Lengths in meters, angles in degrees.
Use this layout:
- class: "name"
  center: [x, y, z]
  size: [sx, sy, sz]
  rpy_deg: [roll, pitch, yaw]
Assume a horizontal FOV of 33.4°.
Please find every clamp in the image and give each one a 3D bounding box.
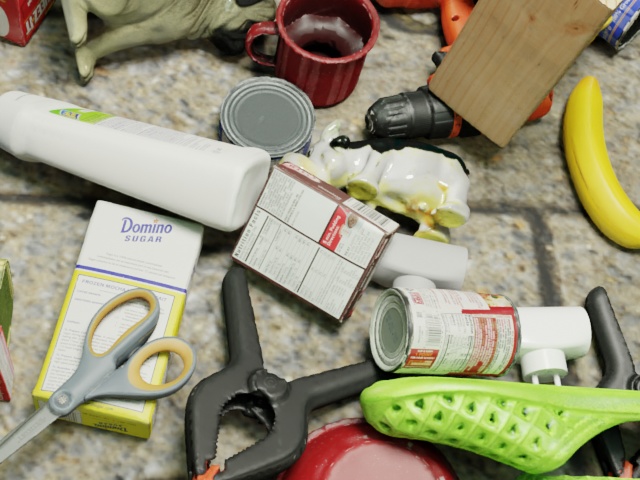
- class: "clamp"
  center: [-0.049, 0.111, 0.819]
  size: [0.165, 0.036, 0.209]
  rpy_deg: [33, 44, 12]
- class: "clamp"
  center: [0.258, 0.119, 0.887]
  size: [0.120, 0.039, 0.171]
  rpy_deg: [23, 63, 14]

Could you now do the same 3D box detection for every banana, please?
- class: "banana"
  center: [0.261, -0.067, 0.988]
  size: [0.069, 0.037, 0.198]
  rpy_deg: [-4, 63, -30]

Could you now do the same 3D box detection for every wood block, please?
- class: "wood block"
  center: [0.177, -0.178, 0.874]
  size: [0.090, 0.206, 0.090]
  rpy_deg: [40, 63, 6]

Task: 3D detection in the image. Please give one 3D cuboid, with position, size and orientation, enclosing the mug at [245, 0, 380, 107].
- class: "mug"
  center: [-0.010, -0.176, 0.973]
  size: [0.117, 0.081, 0.093]
  rpy_deg: [-1, 63, -10]

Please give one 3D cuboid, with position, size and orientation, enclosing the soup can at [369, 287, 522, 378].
- class: "soup can"
  center: [0.099, 0.074, 0.846]
  size: [0.102, 0.069, 0.068]
  rpy_deg: [5, 61, -24]

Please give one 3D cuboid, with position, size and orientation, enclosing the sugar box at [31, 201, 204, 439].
- class: "sugar box"
  center: [-0.157, 0.061, 0.848]
  size: [0.093, 0.048, 0.176]
  rpy_deg: [14, 59, -2]

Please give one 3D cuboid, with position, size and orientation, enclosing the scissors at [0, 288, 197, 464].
- class: "scissors"
  center: [-0.166, 0.122, 0.776]
  size: [0.096, 0.016, 0.201]
  rpy_deg: [30, 61, 5]

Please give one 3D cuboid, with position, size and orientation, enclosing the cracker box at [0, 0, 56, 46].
- class: "cracker box"
  center: [-0.320, -0.274, 0.901]
  size: [0.164, 0.214, 0.072]
  rpy_deg: [22, 63, 3]

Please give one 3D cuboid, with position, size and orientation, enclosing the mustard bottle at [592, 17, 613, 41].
- class: "mustard bottle"
  center: [0.183, -0.251, 1.000]
  size: [0.191, 0.058, 0.096]
  rpy_deg: [48, 52, 5]

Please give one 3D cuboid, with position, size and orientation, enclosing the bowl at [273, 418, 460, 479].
- class: "bowl"
  center: [0.042, 0.203, 0.800]
  size: [0.162, 0.055, 0.162]
  rpy_deg: [4, 62, -7]

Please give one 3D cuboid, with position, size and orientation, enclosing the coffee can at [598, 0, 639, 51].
- class: "coffee can"
  center: [0.274, -0.271, 1.056]
  size: [0.140, 0.103, 0.102]
  rpy_deg: [42, 64, 13]

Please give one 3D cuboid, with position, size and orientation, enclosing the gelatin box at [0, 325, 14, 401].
- class: "gelatin box"
  center: [-0.269, 0.092, 0.788]
  size: [0.073, 0.089, 0.030]
  rpy_deg: [3, 62, -8]

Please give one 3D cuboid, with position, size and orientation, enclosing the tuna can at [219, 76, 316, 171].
- class: "tuna can"
  center: [-0.048, -0.102, 0.956]
  size: [0.086, 0.034, 0.086]
  rpy_deg: [4, 62, -7]

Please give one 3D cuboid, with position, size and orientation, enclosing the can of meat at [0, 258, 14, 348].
- class: "can of meat"
  center: [-0.278, 0.048, 0.804]
  size: [0.084, 0.102, 0.057]
  rpy_deg: [6, 61, -8]

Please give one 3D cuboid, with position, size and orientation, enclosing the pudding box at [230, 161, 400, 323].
- class: "pudding box"
  center: [-0.006, 0.001, 0.876]
  size: [0.113, 0.090, 0.039]
  rpy_deg: [31, 18, 12]

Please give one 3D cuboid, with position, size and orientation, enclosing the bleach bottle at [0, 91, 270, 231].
- class: "bleach bottle"
  center: [-0.175, -0.076, 0.898]
  size: [0.251, 0.102, 0.068]
  rpy_deg: [18, 102, 9]

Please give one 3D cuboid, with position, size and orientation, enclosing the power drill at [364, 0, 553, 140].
- class: "power drill"
  center: [0.109, -0.181, 1.010]
  size: [0.184, 0.057, 0.188]
  rpy_deg: [-10, 67, -18]
